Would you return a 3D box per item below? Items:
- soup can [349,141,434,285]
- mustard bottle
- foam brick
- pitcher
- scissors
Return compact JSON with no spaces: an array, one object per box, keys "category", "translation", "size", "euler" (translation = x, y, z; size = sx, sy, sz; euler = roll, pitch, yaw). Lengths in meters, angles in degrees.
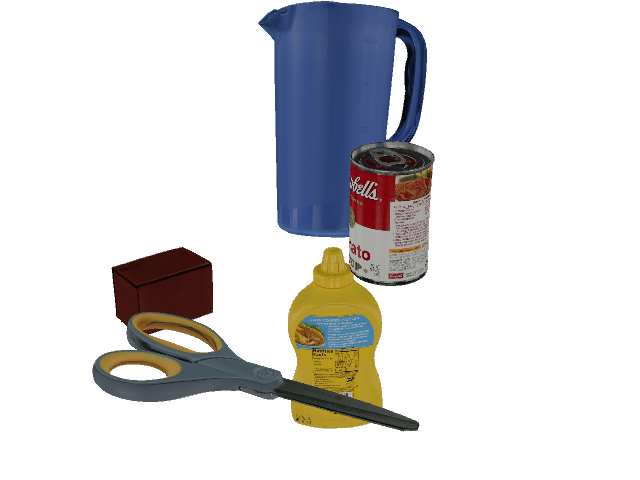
[{"category":"soup can","translation":[0.057,-0.022,0.876],"size":[0.068,0.102,0.068],"euler":[0,26,0]},{"category":"mustard bottle","translation":[0.015,0.098,1.094],"size":[0.096,0.192,0.058],"euler":[-1,23,1]},{"category":"foam brick","translation":[-0.144,0.045,0.976],"size":[0.078,0.051,0.053],"euler":[-17,27,-32]},{"category":"pitcher","translation":[0.022,-0.129,1.135],"size":[0.149,0.243,0.144],"euler":[5,7,22]},{"category":"scissors","translation":[-0.051,0.089,0.630],"size":[0.202,0.016,0.096],"euler":[21,30,33]}]
